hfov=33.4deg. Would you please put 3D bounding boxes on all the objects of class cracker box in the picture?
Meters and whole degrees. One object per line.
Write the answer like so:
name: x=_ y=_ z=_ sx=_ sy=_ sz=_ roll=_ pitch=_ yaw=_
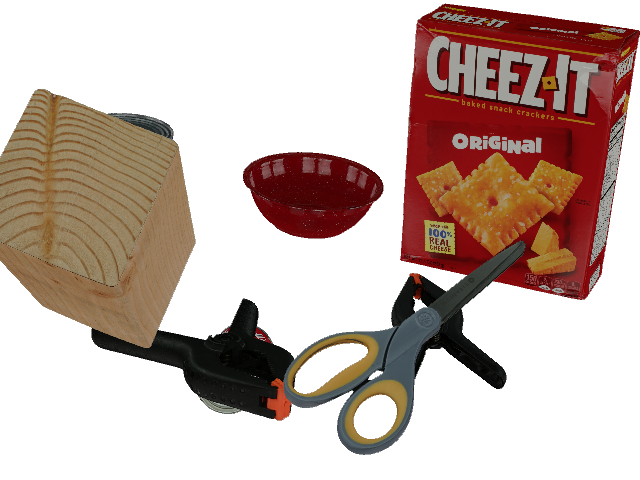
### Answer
cracker box: x=0.155 y=-0.071 z=0.868 sx=0.164 sy=0.214 sz=0.072 roll=13 pitch=28 yaw=23

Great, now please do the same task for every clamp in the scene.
clamp: x=0.133 y=0.104 z=1.160 sx=0.120 sy=0.171 sz=0.039 roll=4 pitch=-45 yaw=-6
clamp: x=-0.078 y=0.097 z=0.919 sx=0.164 sy=0.036 sz=0.210 roll=-11 pitch=22 yaw=-39

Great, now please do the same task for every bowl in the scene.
bowl: x=-0.011 y=-0.046 z=1.224 sx=0.162 sy=0.055 sz=0.162 roll=5 pitch=27 yaw=-3

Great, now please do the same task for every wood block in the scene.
wood block: x=-0.141 y=-0.003 z=0.678 sx=0.090 sy=0.091 sz=0.206 roll=22 pitch=-15 yaw=2

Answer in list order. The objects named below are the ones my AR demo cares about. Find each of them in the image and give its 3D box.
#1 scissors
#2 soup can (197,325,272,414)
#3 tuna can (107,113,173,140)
scissors: x=0.074 y=0.075 z=0.720 sx=0.201 sy=0.096 sz=0.016 roll=-23 pitch=-29 yaw=-10
soup can: x=-0.093 y=0.139 z=1.163 sx=0.068 sy=0.068 sz=0.102 roll=0 pitch=15 yaw=9
tuna can: x=-0.178 y=-0.086 z=0.973 sx=0.086 sy=0.034 sz=0.086 roll=6 pitch=25 yaw=-3
